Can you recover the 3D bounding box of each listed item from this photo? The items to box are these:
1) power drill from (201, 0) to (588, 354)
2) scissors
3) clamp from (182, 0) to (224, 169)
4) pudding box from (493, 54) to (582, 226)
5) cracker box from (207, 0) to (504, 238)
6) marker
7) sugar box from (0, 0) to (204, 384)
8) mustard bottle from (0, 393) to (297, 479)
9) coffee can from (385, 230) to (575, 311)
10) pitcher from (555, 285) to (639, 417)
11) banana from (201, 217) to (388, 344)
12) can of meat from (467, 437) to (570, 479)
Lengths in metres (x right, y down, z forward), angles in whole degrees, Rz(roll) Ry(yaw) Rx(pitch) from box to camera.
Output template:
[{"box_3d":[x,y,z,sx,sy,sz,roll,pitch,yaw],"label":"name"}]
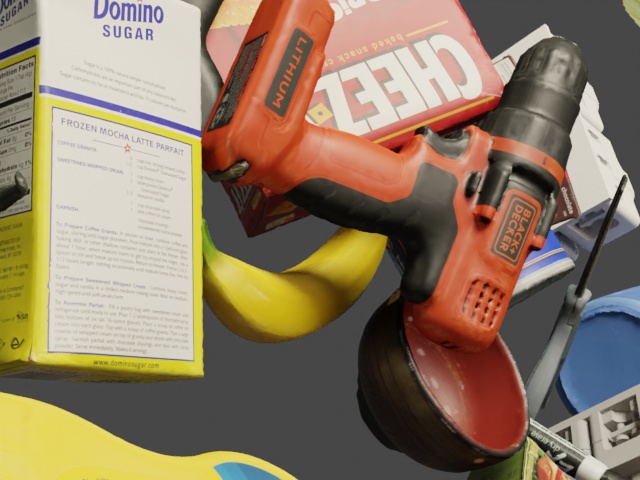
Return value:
[{"box_3d":[0.045,-0.057,0.549,0.187,0.057,0.184,27,75,-19],"label":"power drill"},{"box_3d":[0.156,0.057,0.683,0.016,0.202,0.096,24,52,17],"label":"scissors"},{"box_3d":[-0.081,-0.098,0.557,0.039,0.120,0.171,103,-28,-81],"label":"clamp"},{"box_3d":[0.146,-0.071,0.766,0.113,0.039,0.090,-101,168,-62],"label":"pudding box"},{"box_3d":[-0.011,-0.132,0.631,0.164,0.072,0.214,-23,76,-18],"label":"cracker box"},{"box_3d":[0.147,0.131,0.663,0.121,0.020,0.020,30,17,33],"label":"marker"},{"box_3d":[-0.097,-0.028,0.467,0.093,0.048,0.176,13,69,-49],"label":"sugar box"},{"box_3d":[-0.039,0.115,0.346,0.191,0.058,0.096,24,44,-39],"label":"mustard bottle"},{"box_3d":[0.088,-0.017,0.705,0.102,0.103,0.140,-11,69,-57],"label":"coffee can"},{"box_3d":[0.286,0.079,0.859,0.242,0.145,0.149,-3,47,-51],"label":"pitcher"},{"box_3d":[-0.008,0.019,0.584,0.197,0.037,0.070,-7,107,-61],"label":"banana"},{"box_3d":[0.126,0.175,0.616,0.084,0.058,0.102,46,28,-10],"label":"can of meat"}]
